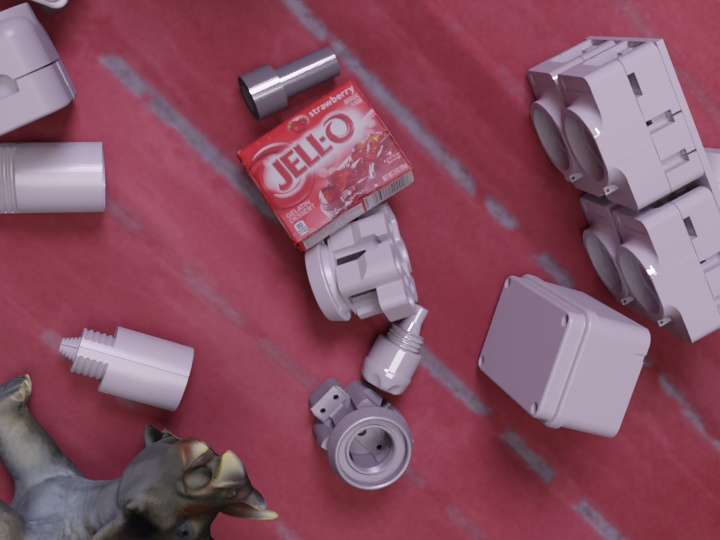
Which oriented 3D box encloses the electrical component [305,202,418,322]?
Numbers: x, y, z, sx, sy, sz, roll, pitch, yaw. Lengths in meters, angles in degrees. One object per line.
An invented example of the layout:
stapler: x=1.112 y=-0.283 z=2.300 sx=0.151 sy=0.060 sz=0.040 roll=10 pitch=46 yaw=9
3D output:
electrical component: x=0.000 y=0.000 z=0.697 sx=0.057 sy=0.078 sz=0.058 roll=-18 pitch=147 yaw=12

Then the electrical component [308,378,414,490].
electrical component: x=0.003 y=0.114 z=0.729 sx=0.058 sy=0.057 sz=0.078 roll=-46 pitch=107 yaw=1

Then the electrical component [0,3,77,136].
electrical component: x=-0.201 y=-0.114 z=0.614 sx=0.054 sy=0.095 sz=0.059 roll=-25 pitch=107 yaw=-5

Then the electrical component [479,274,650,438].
electrical component: x=0.131 y=0.054 z=0.713 sx=0.057 sy=0.113 sz=0.078 roll=15 pitch=99 yaw=-18

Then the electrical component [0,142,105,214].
electrical component: x=-0.198 y=-0.056 z=0.655 sx=0.081 sy=0.043 sz=0.043 roll=-2 pitch=103 yaw=-11

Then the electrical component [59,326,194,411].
electrical component: x=-0.153 y=0.059 z=0.692 sx=0.081 sy=0.043 sz=0.043 roll=18 pitch=99 yaw=-15

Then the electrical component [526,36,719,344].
electrical component: x=0.179 y=-0.053 z=0.701 sx=0.060 sy=0.105 sz=0.186 roll=-28 pitch=107 yaw=-4

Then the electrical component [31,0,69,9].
electrical component: x=-0.204 y=-0.218 z=0.609 sx=0.109 sy=0.056 sz=0.108 roll=18 pitch=99 yaw=-15

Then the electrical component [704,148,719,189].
electrical component: x=0.290 y=-0.078 z=0.746 sx=0.138 sy=0.052 sz=0.073 roll=2 pitch=102 yaw=-12

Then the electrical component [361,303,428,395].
electrical component: x=0.027 y=0.052 z=0.732 sx=0.035 sy=0.035 sz=0.061 roll=27 pitch=94 yaw=-16
